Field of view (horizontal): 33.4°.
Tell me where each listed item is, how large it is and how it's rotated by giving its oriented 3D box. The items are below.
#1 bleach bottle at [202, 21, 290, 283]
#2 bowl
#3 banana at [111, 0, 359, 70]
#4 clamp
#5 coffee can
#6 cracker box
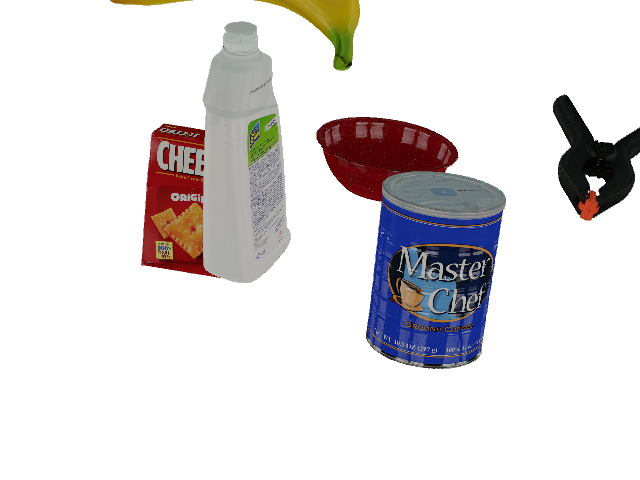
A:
[{"bbox_3d":[-0.070,-0.086,1.003,0.068,0.251,0.102,16,37,18],"label":"bleach bottle"},{"bbox_3d":[0.072,-0.087,1.210,0.162,0.055,0.162,6,27,-3],"label":"bowl"},{"bbox_3d":[-0.048,-0.158,0.660,0.198,0.069,0.037,21,-33,32],"label":"banana"},{"bbox_3d":[0.288,-0.093,1.138,0.120,0.039,0.171,18,47,19],"label":"clamp"},{"bbox_3d":[0.096,0.023,0.906,0.103,0.140,0.103,5,21,-2],"label":"coffee can"},{"bbox_3d":[-0.179,-0.056,1.619,0.164,0.214,0.072,10,19,6],"label":"cracker box"}]
